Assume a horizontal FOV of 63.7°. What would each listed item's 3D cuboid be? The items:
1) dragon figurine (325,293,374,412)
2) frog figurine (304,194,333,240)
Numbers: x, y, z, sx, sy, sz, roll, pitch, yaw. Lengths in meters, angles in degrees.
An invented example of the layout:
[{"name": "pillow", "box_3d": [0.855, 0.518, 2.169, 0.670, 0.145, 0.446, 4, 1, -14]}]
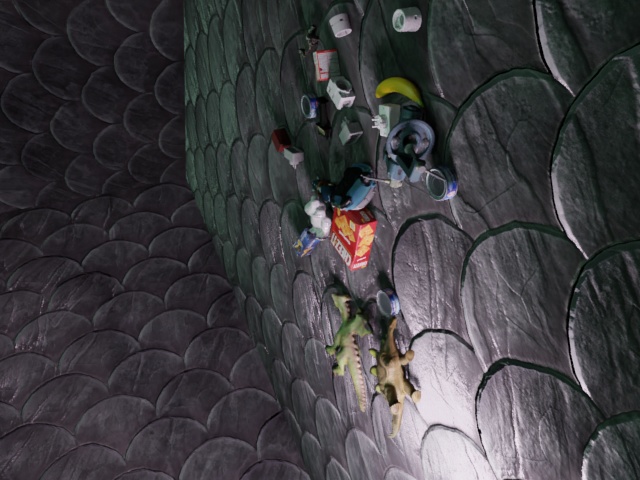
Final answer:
[{"name": "dragon figurine", "box_3d": [0.121, 0.360, 1.814, 0.122, 0.237, 0.419, -2, 43, -25]}, {"name": "frog figurine", "box_3d": [0.006, -0.092, 1.823, 0.123, 0.157, 0.139, -6, 22, -8]}]
